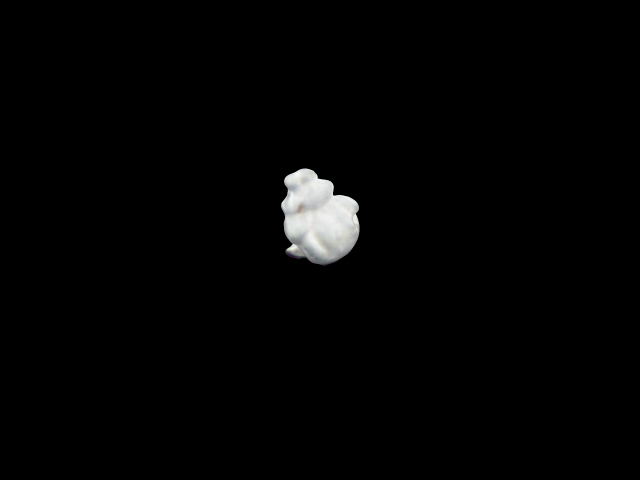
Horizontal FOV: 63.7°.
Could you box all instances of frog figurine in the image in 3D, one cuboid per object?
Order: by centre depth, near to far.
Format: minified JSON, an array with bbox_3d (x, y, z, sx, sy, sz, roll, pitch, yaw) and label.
[{"bbox_3d":[0.003,-0.043,0.850,0.138,0.155,0.125,-18,43,-20],"label":"frog figurine"}]
